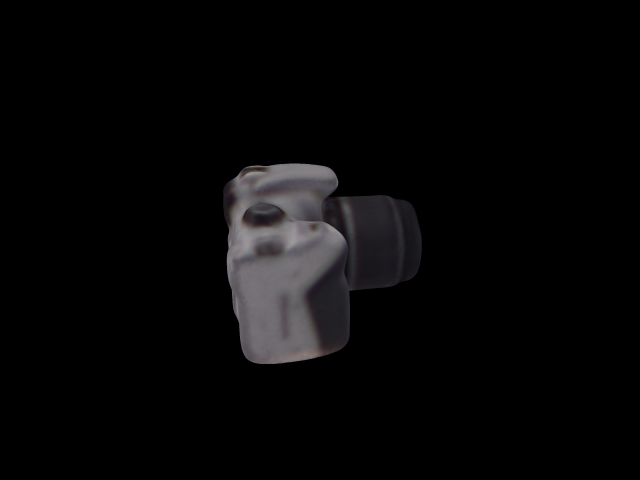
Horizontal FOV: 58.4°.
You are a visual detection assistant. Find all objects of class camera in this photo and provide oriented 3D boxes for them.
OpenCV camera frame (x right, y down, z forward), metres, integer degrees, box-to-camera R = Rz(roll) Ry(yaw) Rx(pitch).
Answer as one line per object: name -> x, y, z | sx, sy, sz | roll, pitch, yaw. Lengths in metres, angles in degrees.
camera -> 0.004, 0.001, 0.400 | 0.137, 0.101, 0.143 | -4, 24, -9
